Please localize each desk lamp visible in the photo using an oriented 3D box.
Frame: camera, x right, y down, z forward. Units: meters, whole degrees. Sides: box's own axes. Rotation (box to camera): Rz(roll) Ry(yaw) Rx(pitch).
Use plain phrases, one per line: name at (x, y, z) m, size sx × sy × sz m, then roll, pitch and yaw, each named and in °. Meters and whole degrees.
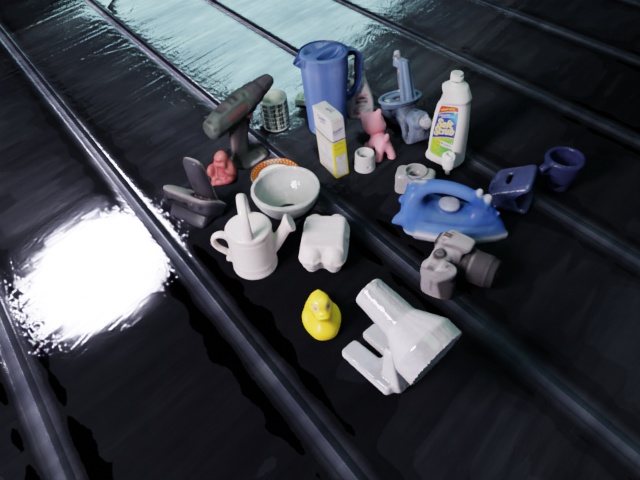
desk lamp at (0.131, 0.175, 0.983) m, size 0.118 × 0.214 × 0.202 m, roll -35°, pitch 52°, yaw -27°

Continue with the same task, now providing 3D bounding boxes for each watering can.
watering can at (-0.143, -0.018, 1.217) m, size 0.173 × 0.194 × 0.100 m, roll -23°, pitch 47°, yaw -18°

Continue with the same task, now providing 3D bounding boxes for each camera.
camera at (0.293, 0.051, 1.175) m, size 0.136 × 0.101 × 0.143 m, roll 22°, pitch 51°, yaw 25°

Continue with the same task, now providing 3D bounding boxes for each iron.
iron at (0.296, -0.077, 1.276) m, size 0.257 × 0.142 × 0.119 m, roll 9°, pitch 46°, yaw 14°

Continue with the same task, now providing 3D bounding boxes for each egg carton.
egg carton at (0.012, 0.005, 1.269) m, size 0.107 × 0.069 × 0.150 m, roll 0°, pitch 45°, yaw 6°

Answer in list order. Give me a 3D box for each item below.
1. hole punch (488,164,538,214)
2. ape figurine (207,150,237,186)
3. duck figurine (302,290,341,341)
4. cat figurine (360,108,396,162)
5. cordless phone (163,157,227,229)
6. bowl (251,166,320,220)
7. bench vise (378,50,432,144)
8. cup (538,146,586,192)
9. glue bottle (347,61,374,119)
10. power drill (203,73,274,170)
hole punch at (0.452, -0.127, 1.349) m, size 0.100 × 0.091 × 0.109 m, roll 15°, pitch 48°, yaw 20°
ape figurine at (-0.251, -0.189, 1.473) m, size 0.077 × 0.092 × 0.076 m, roll 28°, pitch 53°, yaw 29°
duck figurine at (0.001, 0.134, 1.127) m, size 0.077 × 0.086 × 0.104 m, roll -10°, pitch 45°, yaw -5°
cat figurine at (0.153, -0.288, 1.519) m, size 0.067 × 0.118 × 0.127 m, roll -17°, pitch 46°, yaw -12°
cordless phone at (-0.308, -0.132, 1.354) m, size 0.147 × 0.185 × 0.094 m, roll 17°, pitch 49°, yaw 21°
bowl at (-0.080, -0.101, 1.381) m, size 0.167 × 0.075 × 0.167 m, roll -2°, pitch 45°, yaw 3°
bench vise at (0.243, -0.386, 1.538) m, size 0.122 × 0.220 × 0.206 m, roll -35°, pitch 52°, yaw -27°
cup at (0.566, -0.158, 1.368) m, size 0.118 × 0.095 × 0.091 m, roll -21°, pitch 47°, yaw -15°
glue bottle at (0.114, -0.428, 1.626) m, size 0.078 × 0.173 × 0.037 m, roll -12°, pitch 45°, yaw -7°
power drill at (-0.197, -0.301, 1.498) m, size 0.075 × 0.209 × 0.230 m, roll 29°, pitch 54°, yaw 30°
